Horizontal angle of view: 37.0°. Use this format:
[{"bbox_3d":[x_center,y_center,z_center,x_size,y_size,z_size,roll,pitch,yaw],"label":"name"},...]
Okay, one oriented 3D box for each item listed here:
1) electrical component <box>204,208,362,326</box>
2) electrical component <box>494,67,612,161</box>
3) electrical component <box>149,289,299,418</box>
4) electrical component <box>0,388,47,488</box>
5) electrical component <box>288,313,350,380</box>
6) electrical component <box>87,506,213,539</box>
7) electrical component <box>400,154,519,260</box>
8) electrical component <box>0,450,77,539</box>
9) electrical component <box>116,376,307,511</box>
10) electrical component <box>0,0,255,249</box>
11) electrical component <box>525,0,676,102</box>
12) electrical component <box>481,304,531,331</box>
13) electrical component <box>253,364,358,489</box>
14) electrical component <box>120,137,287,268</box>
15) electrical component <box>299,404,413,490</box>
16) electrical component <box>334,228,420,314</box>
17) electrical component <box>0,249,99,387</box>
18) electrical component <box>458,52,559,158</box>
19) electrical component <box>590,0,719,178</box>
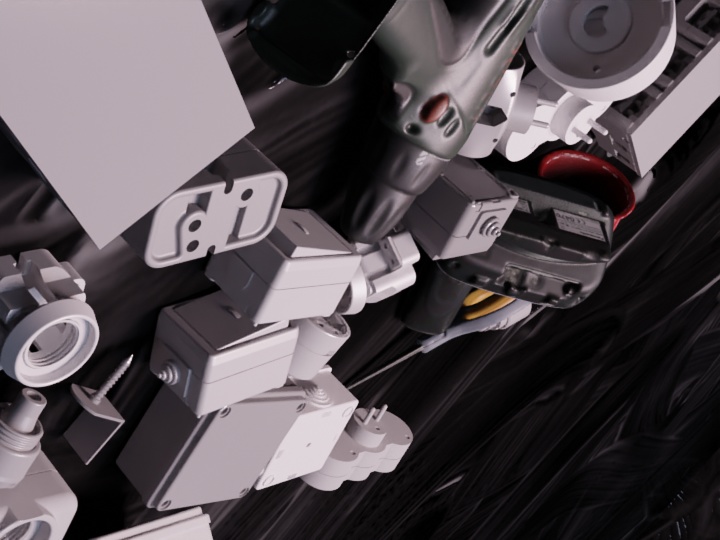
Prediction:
[{"bbox_3d":[-0.046,-0.007,0.743,0.096,0.062,0.061,-5,131,-51],"label":"electrical component"},{"bbox_3d":[0.166,-0.126,0.868,0.138,0.074,0.052,-29,147,-29],"label":"electrical component"},{"bbox_3d":[-0.099,0.053,0.745,0.096,0.062,0.061,-17,135,-43],"label":"electrical component"},{"bbox_3d":[-0.218,0.103,0.669,0.062,0.043,0.043,-55,150,11],"label":"electrical component"},{"bbox_3d":[-0.043,0.051,0.830,0.047,0.055,0.055,-53,151,18],"label":"electrical component"},{"bbox_3d":[-0.181,0.225,0.809,0.109,0.056,0.109,-24,168,38],"label":"electrical component"},{"bbox_3d":[0.068,-0.048,0.809,0.062,0.096,0.061,-11,137,-47],"label":"electrical component"},{"bbox_3d":[-0.237,0.159,0.698,0.095,0.059,0.053,-3,129,-52],"label":"electrical component"},{"bbox_3d":[-0.112,0.122,0.822,0.109,0.056,0.108,7,121,-56],"label":"electrical component"},{"bbox_3d":[-0.131,-0.107,0.506,0.105,0.060,0.186,-40,151,-13],"label":"electrical component"},{"bbox_3d":[0.181,-0.177,0.797,0.108,0.108,0.060,-52,157,8],"label":"electrical component"},{"bbox_3d":[0.135,0.040,1.070,0.078,0.040,0.040,-26,145,-33],"label":"electrical component"},{"bbox_3d":[-0.058,0.134,0.918,0.100,0.048,0.099,-7,132,-50],"label":"electrical component"},{"bbox_3d":[-0.099,-0.046,0.627,0.095,0.059,0.053,-17,140,-42],"label":"electrical component"},{"bbox_3d":[0.002,0.157,1.022,0.138,0.052,0.073,-4,130,-52],"label":"electrical component"},{"bbox_3d":[0.000,0.000,0.814,0.057,0.058,0.078,-22,175,-34],"label":"electrical component"},{"bbox_3d":[-0.185,0.028,0.607,0.078,0.057,0.058,-15,138,-44],"label":"electrical component"},{"bbox_3d":[0.107,-0.123,0.799,0.079,0.043,0.077,11,128,-8],"label":"electrical component"},{"bbox_3d":[0.278,-0.172,0.974,0.150,0.062,0.089,-47,151,-1],"label":"electrical component"}]
